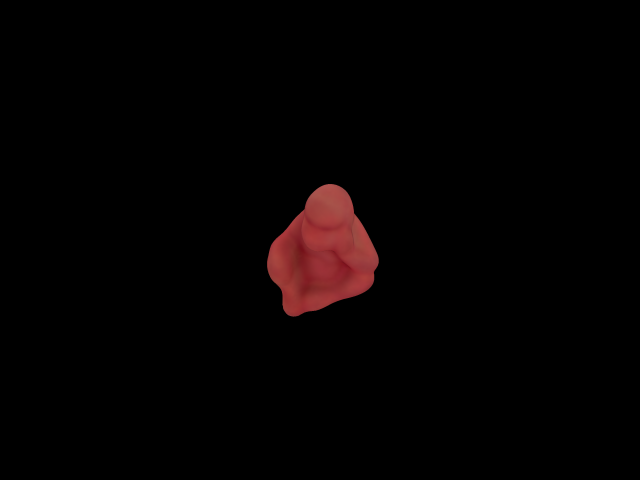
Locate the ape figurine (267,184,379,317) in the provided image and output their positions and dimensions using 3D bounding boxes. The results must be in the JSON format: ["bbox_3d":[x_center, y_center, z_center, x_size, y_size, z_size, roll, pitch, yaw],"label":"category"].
[{"bbox_3d":[0.004,0.001,0.400,0.077,0.092,0.076,15,46,15],"label":"ape figurine"}]
